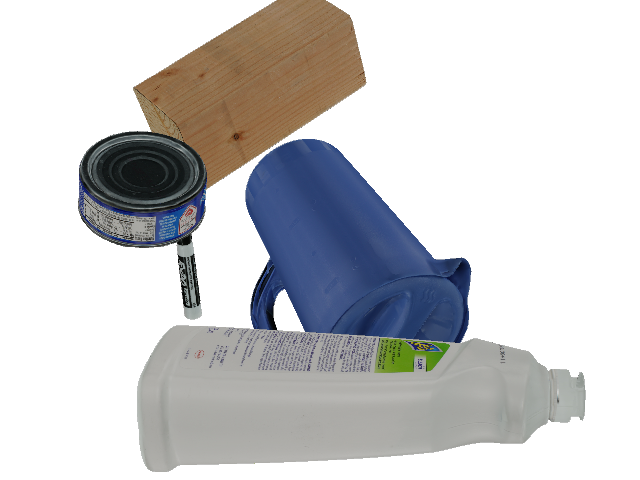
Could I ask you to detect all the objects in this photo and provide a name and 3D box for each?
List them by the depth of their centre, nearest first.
[{"bbox_3d":[0.027,0.092,0.627,0.251,0.068,0.102,0,19,7],"label":"bleach bottle"},{"bbox_3d":[-0.119,-0.036,0.715,0.086,0.034,0.086,6,42,-5],"label":"tuna can"},{"bbox_3d":[0.011,0.020,0.952,0.149,0.145,0.243,-5,38,-24],"label":"pitcher"},{"bbox_3d":[-0.066,-0.153,1.061,0.206,0.091,0.090,-35,48,-17],"label":"wood block"},{"bbox_3d":[-0.140,0.029,1.121,0.020,0.121,0.020,-2,31,1],"label":"marker"}]
